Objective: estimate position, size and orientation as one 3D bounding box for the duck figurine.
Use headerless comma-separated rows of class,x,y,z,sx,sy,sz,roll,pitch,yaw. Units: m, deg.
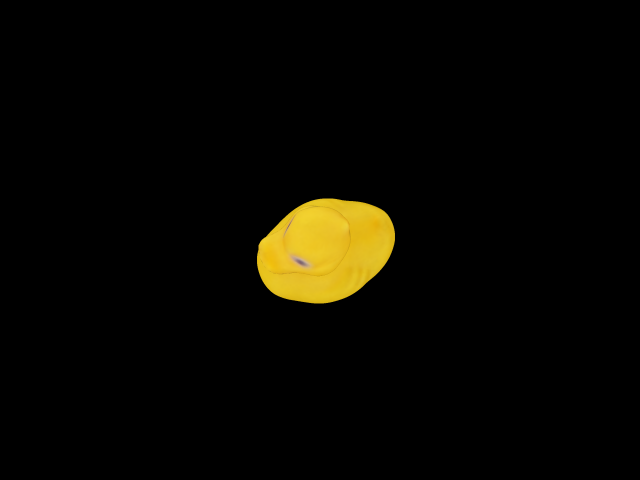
duck figurine,0.004,0.001,0.400,0.104,0.086,0.077,-18,79,-3
